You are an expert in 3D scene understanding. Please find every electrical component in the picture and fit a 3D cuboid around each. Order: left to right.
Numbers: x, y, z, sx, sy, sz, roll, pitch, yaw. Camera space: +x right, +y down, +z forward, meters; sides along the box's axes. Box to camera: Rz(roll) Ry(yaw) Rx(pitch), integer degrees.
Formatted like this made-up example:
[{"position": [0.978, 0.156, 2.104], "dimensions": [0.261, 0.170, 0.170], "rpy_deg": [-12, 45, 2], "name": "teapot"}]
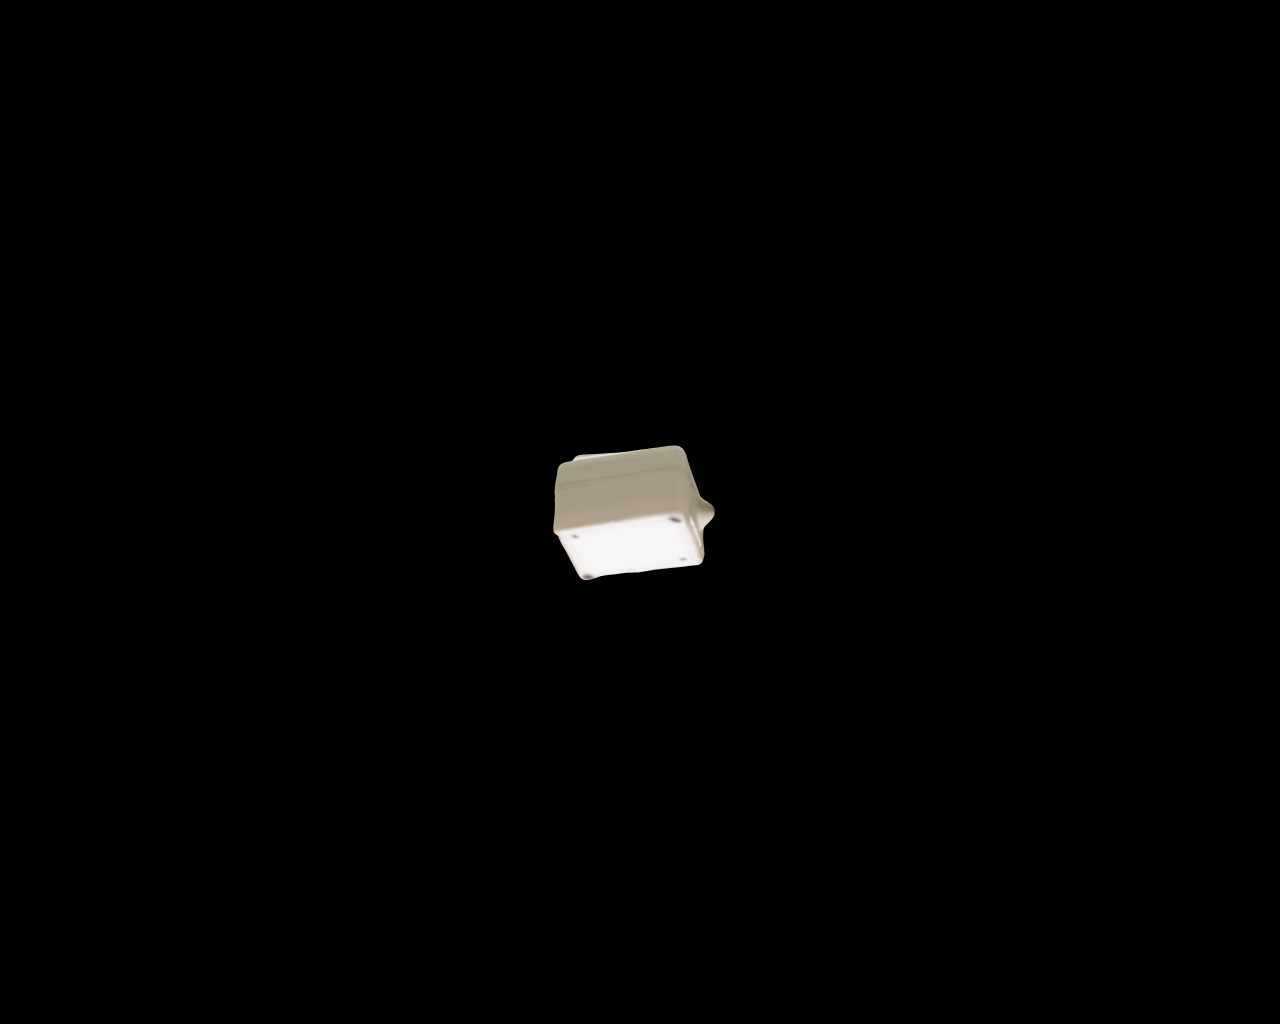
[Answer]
[{"position": [0.001, -0.003, 0.650], "dimensions": [0.096, 0.061, 0.061], "rpy_deg": [-8, -36, 11], "name": "electrical component"}]
